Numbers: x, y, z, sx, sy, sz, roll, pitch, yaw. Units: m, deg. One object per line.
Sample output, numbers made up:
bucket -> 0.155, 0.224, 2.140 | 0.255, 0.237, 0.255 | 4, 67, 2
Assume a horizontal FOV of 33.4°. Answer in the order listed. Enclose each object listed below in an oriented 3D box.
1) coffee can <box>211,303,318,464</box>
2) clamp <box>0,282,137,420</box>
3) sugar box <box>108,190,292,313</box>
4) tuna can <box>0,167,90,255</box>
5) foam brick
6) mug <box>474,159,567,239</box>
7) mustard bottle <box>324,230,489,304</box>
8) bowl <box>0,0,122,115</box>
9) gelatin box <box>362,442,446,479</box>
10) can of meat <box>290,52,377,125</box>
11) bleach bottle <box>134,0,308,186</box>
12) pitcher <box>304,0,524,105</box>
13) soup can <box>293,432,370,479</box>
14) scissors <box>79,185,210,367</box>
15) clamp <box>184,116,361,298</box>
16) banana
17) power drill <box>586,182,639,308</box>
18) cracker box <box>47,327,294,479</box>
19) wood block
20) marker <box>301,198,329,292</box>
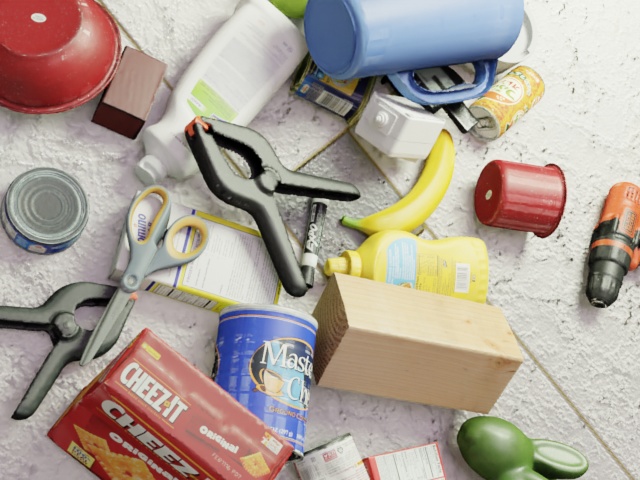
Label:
coffee can -> -0.060, 0.146, 1.074 | 0.102, 0.103, 0.140 | 14, 67, -20
clamp -> -0.261, 0.083, 1.042 | 0.171, 0.039, 0.120 | -37, 94, -36
sugar box -> -0.124, 0.021, 1.122 | 0.176, 0.048, 0.093 | 18, 65, -14
tuna can -> -0.277, -0.030, 1.077 | 0.086, 0.034, 0.086 | 8, 69, -22
foam brick -> -0.204, -0.158, 1.145 | 0.051, 0.053, 0.078 | 24, 63, -14
mug -> 0.237, -0.060, 1.297 | 0.081, 0.093, 0.117 | 7, 38, -17
mustard bottle -> 0.095, 0.038, 1.206 | 0.191, 0.058, 0.096 | 5, 88, -22
bowl -> -0.287, -0.211, 1.096 | 0.162, 0.055, 0.162 | 2, 64, -4
gelatin box -> 0.093, 0.262, 1.143 | 0.089, 0.030, 0.073 | -7, 73, -26
can of meat -> 0.021, -0.200, 1.260 | 0.084, 0.058, 0.102 | 26, 63, -13
bleach bottle -> -0.121, -0.159, 1.179 | 0.102, 0.068, 0.250 | 41, 63, -4
pitcher -> 0.107, -0.242, 1.214 | 0.242, 0.145, 0.149 | -17, 57, -34
soup can -> 0.020, 0.257, 1.090 | 0.068, 0.069, 0.102 | -18, 80, -29
scissors -> -0.168, 0.041, 1.061 | 0.096, 0.016, 0.201 | 17, 67, -16
clamp -> -0.053, -0.061, 1.138 | 0.210, 0.036, 0.164 | 46, 50, -9
banana -> 0.112, -0.058, 1.261 | 0.069, 0.037, 0.197 | 49, 60, -1
power drill -> 0.429, 0.037, 1.359 | 0.187, 0.057, 0.184 | 29, 62, -13
cracker box -> -0.143, 0.181, 0.958 | 0.164, 0.214, 0.072 | 40, 58, -7
wood block -> 0.099, 0.112, 1.148 | 0.205, 0.091, 0.090 | 12, 34, -20
marker -> -0.008, 0.001, 1.196 | 0.020, 0.020, 0.121 | 18, 66, -18
